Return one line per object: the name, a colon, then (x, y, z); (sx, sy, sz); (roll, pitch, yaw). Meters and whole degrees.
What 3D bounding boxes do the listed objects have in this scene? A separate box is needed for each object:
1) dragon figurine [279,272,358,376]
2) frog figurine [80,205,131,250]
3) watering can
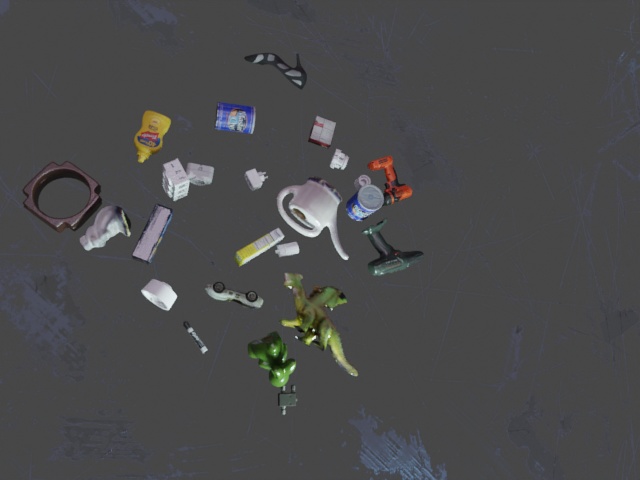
dragon figurine: (0.017, 0.266, 1.815); (0.410, 0.120, 0.247); (39, 59, -3)
frog figurine: (-0.711, -0.042, 1.687); (0.160, 0.120, 0.140); (-18, 47, -12)
watering can: (0.006, -0.097, 1.918); (0.347, 0.102, 0.228); (36, 66, -3)
